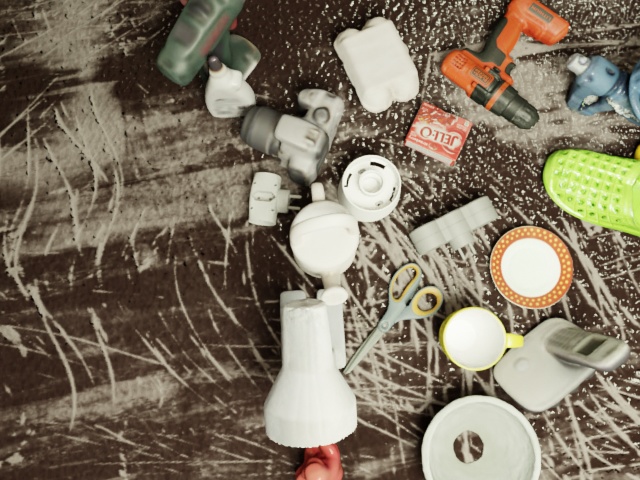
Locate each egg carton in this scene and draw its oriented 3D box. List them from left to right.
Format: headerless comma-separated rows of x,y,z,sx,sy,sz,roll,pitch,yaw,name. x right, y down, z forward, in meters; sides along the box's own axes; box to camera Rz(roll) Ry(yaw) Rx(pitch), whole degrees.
0.094,-0.285,0.931,0.107,0.069,0.150,-25,81,-4,egg carton

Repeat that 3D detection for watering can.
0.010,0.002,0.820,0.101,0.194,0.173,-31,81,-4,watering can

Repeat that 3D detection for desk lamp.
-0.016,0.162,0.784,0.118,0.213,0.203,-4,80,0,desk lamp

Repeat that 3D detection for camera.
-0.047,-0.178,0.898,0.136,0.101,0.143,22,81,4,camera

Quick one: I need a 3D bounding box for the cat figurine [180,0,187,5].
-0.186,-0.399,0.927,0.067,0.118,0.128,-37,82,-5,cat figurine

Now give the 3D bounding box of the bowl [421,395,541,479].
0.225,0.307,0.829,0.167,0.075,0.167,0,80,0,bowl

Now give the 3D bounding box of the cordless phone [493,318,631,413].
0.334,0.176,0.794,0.147,0.185,0.094,-42,82,-6,cordless phone

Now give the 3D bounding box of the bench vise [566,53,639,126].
0.478,-0.228,0.845,0.207,0.220,0.121,5,80,1,bench vise

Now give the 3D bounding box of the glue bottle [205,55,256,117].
-0.145,-0.235,0.871,0.078,0.173,0.037,-2,80,0,glue bottle

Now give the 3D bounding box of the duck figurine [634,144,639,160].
0.553,-0.124,0.895,0.077,0.086,0.104,-41,82,-6,duck figurine

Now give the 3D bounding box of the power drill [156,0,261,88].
-0.150,-0.317,0.867,0.075,0.208,0.230,34,82,6,power drill

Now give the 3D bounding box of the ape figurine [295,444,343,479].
-0.002,0.328,0.817,0.078,0.092,0.076,-34,82,-5,ape figurine
